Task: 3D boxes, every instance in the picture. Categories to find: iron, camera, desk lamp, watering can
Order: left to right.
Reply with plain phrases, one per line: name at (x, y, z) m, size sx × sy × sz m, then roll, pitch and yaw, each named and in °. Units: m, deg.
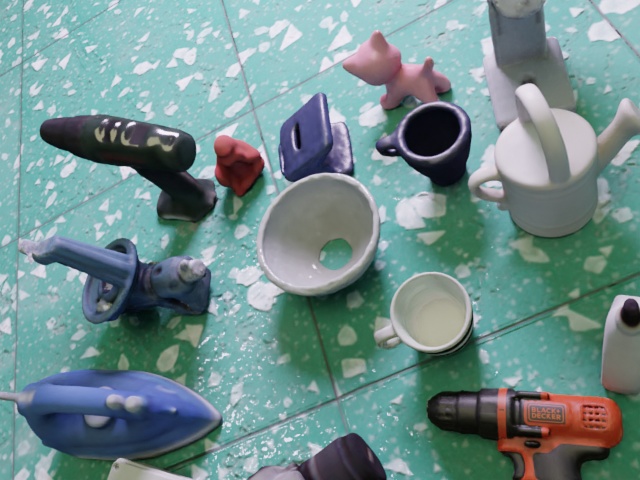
iron at (-0.266, 0.209, 0.716) m, size 0.257 × 0.142 × 0.118 m, roll -6°, pitch 63°, yaw 23°
camera at (0.004, 0.273, 0.581) m, size 0.137 × 0.101 × 0.143 m, roll -39°, pitch 55°, yaw 3°
desk lamp at (0.235, -0.278, 0.681) m, size 0.117 × 0.214 × 0.203 m, roll -13°, pitch 60°, yaw 19°
watering can at (0.241, -0.092, 0.596) m, size 0.173 × 0.195 × 0.100 m, roll -38°, pitch 55°, yaw 4°

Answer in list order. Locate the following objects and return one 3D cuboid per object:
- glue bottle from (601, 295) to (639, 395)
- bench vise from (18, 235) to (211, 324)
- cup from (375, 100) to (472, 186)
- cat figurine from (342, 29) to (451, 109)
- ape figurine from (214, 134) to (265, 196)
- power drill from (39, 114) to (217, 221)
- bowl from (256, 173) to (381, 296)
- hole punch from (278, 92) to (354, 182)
glue bottle at (0.271, 0.084, 0.506) m, size 0.037 × 0.174 × 0.078 m, roll 5°, pitch 68°, yaw 27°
bench vise at (-0.260, 0.032, 0.755) m, size 0.207 × 0.220 × 0.121 m, roll -25°, pitch 57°, yaw 12°
cup at (0.136, -0.107, 0.714) m, size 0.117 × 0.095 × 0.091 m, roll -8°, pitch 62°, yaw 22°
cat figurine at (0.102, -0.233, 0.779) m, size 0.127 × 0.118 × 0.067 m, roll 15°, pitch 73°, yaw 31°
ape figurine at (-0.127, -0.120, 0.846) m, size 0.077 × 0.092 × 0.076 m, roll -13°, pitch 60°, yaw 19°
power drill at (-0.256, -0.107, 0.830) m, size 0.228 × 0.209 × 0.076 m, roll 4°, pitch 67°, yaw 27°
bowl at (0.007, 0.003, 0.732) m, size 0.167 × 0.075 × 0.167 m, roll -11°, pitch 61°, yaw 20°
hole punch at (-0.015, -0.134, 0.801) m, size 0.101 × 0.091 × 0.108 m, roll -17°, pitch 59°, yaw 17°
